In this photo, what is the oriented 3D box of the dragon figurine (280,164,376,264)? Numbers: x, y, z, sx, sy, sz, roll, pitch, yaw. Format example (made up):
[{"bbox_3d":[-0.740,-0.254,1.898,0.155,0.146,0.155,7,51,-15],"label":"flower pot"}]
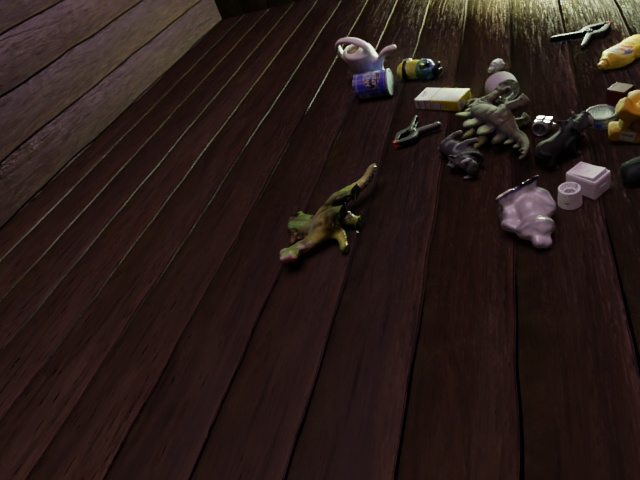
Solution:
[{"bbox_3d":[0.004,-0.074,1.464,0.242,0.120,0.419,-5,38,33],"label":"dragon figurine"}]

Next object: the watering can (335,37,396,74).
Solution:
[{"bbox_3d":[0.202,-0.718,2.070,0.351,0.220,0.105,28,78,43],"label":"watering can"}]

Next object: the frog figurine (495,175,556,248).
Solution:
[{"bbox_3d":[0.501,-0.051,1.218,0.138,0.120,0.161,-21,72,-13],"label":"frog figurine"}]
